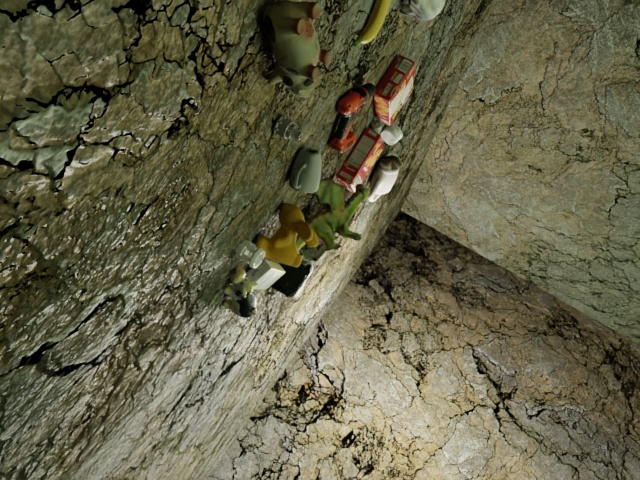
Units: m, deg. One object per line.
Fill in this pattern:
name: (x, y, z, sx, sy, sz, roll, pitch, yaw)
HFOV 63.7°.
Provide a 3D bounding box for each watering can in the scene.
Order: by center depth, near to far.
watering can: (0.322, -0.310, 2.473, 0.354, 0.104, 0.219, -43, 160, -51)

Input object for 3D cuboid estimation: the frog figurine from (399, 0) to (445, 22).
frog figurine: (0.303, -0.698, 1.433, 0.139, 0.124, 0.156, -29, 165, -30)

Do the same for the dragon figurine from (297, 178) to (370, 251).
dragon figurine: (0.005, -0.084, 1.669, 0.413, 0.123, 0.239, -18, 113, -28)
